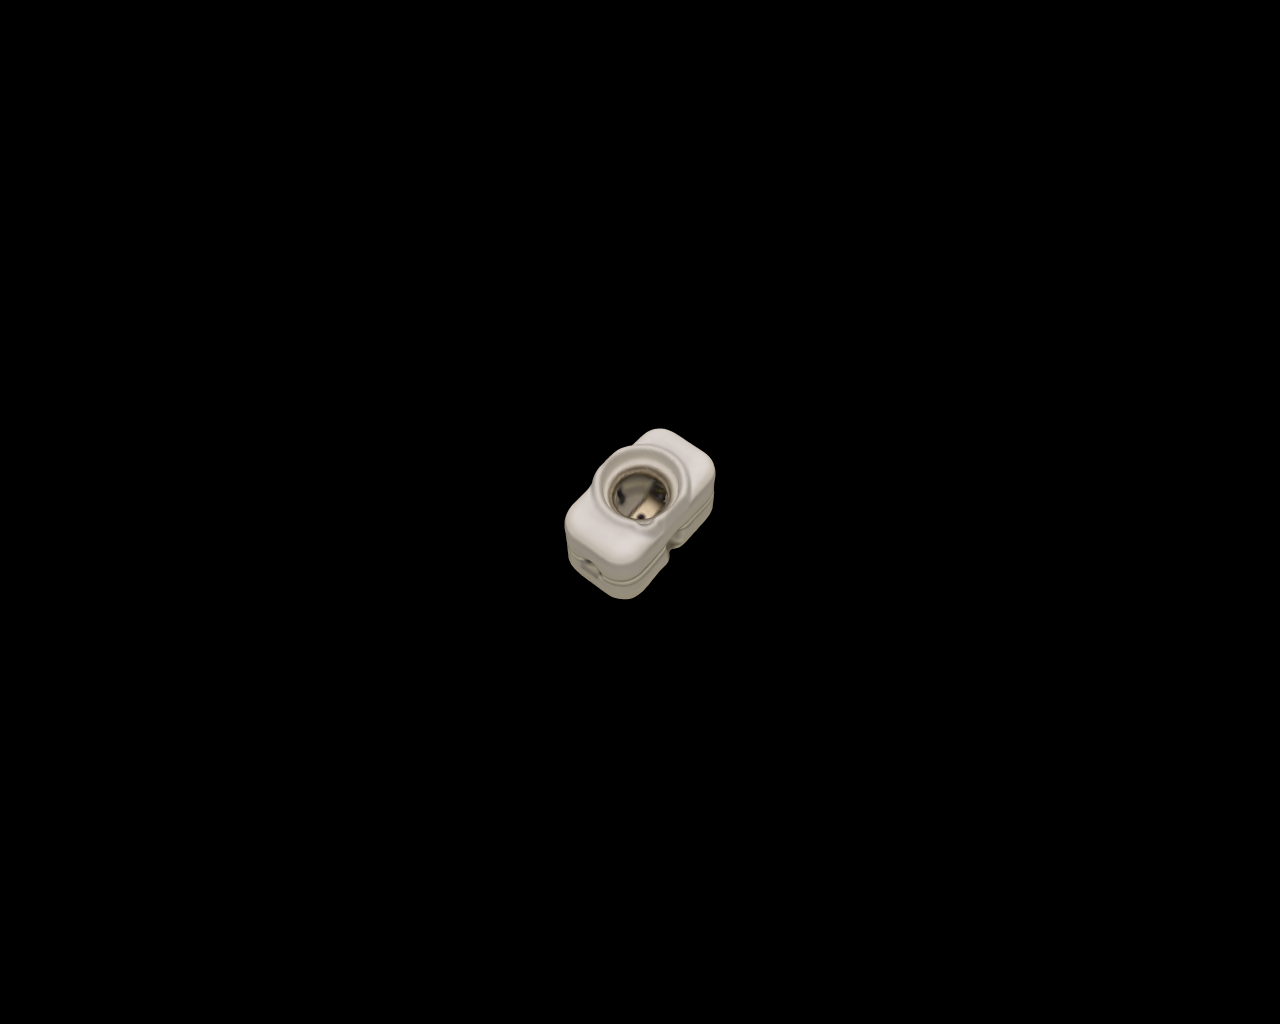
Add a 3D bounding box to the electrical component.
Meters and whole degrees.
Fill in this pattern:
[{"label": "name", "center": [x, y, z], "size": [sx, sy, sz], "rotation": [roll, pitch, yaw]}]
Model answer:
[{"label": "electrical component", "center": [0.001, -0.003, 0.650], "size": [0.054, 0.095, 0.059], "rotation": [36, -24, 18]}]
